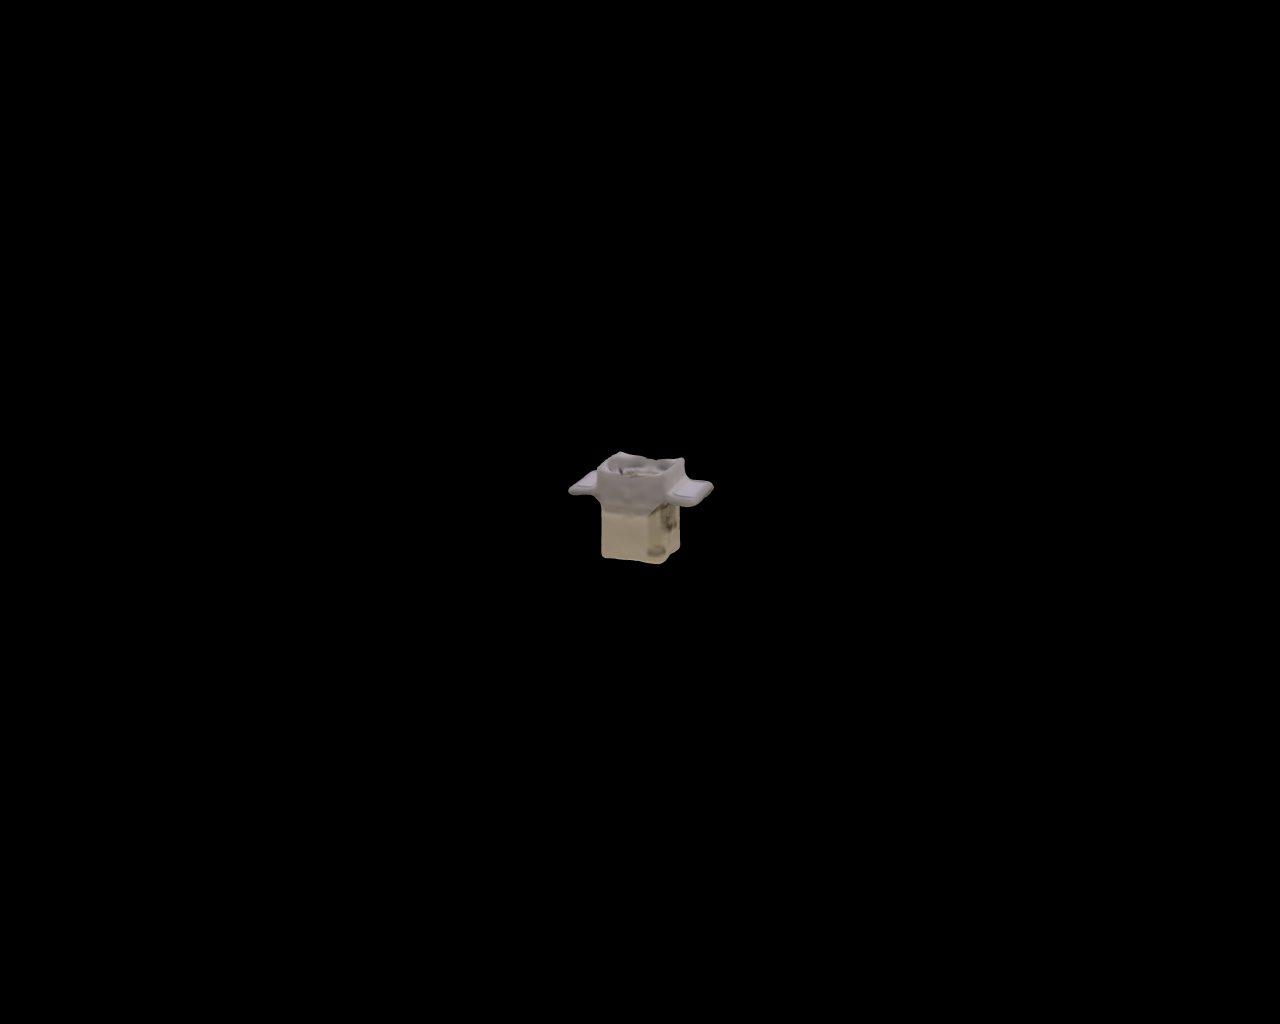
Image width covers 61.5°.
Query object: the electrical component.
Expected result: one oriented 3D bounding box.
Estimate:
[{"bbox_3d":[0.001,-0.003,0.650,0.081,0.063,0.042,7,20,20],"label":"electrical component"}]
